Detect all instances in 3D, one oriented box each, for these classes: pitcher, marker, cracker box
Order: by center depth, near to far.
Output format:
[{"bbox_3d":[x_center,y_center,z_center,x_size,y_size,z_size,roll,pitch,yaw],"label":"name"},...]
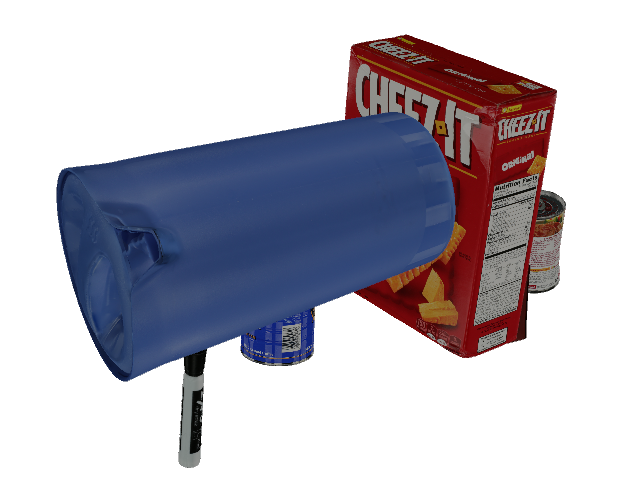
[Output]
[{"bbox_3d":[-0.043,-0.006,0.699,0.242,0.145,0.149,-16,40,-25],"label":"pitcher"},{"bbox_3d":[0.089,-0.036,0.848,0.071,0.214,0.164,-17,33,-35],"label":"cracker box"},{"bbox_3d":[-0.107,0.136,0.891,0.020,0.121,0.020,5,27,-3],"label":"marker"}]

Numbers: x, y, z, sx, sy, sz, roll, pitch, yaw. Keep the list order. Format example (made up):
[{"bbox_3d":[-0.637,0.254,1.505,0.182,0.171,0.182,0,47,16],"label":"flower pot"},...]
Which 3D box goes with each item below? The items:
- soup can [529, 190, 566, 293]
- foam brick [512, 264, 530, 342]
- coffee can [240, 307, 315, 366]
[{"bbox_3d":[0.245,0.001,1.231,0.068,0.102,0.068,-3,30,1],"label":"soup can"},{"bbox_3d":[0.168,0.058,1.046,0.051,0.078,0.053,-11,19,-34],"label":"foam brick"},{"bbox_3d":[-0.057,0.085,1.446,0.103,0.140,0.103,2,20,-1],"label":"coffee can"}]
